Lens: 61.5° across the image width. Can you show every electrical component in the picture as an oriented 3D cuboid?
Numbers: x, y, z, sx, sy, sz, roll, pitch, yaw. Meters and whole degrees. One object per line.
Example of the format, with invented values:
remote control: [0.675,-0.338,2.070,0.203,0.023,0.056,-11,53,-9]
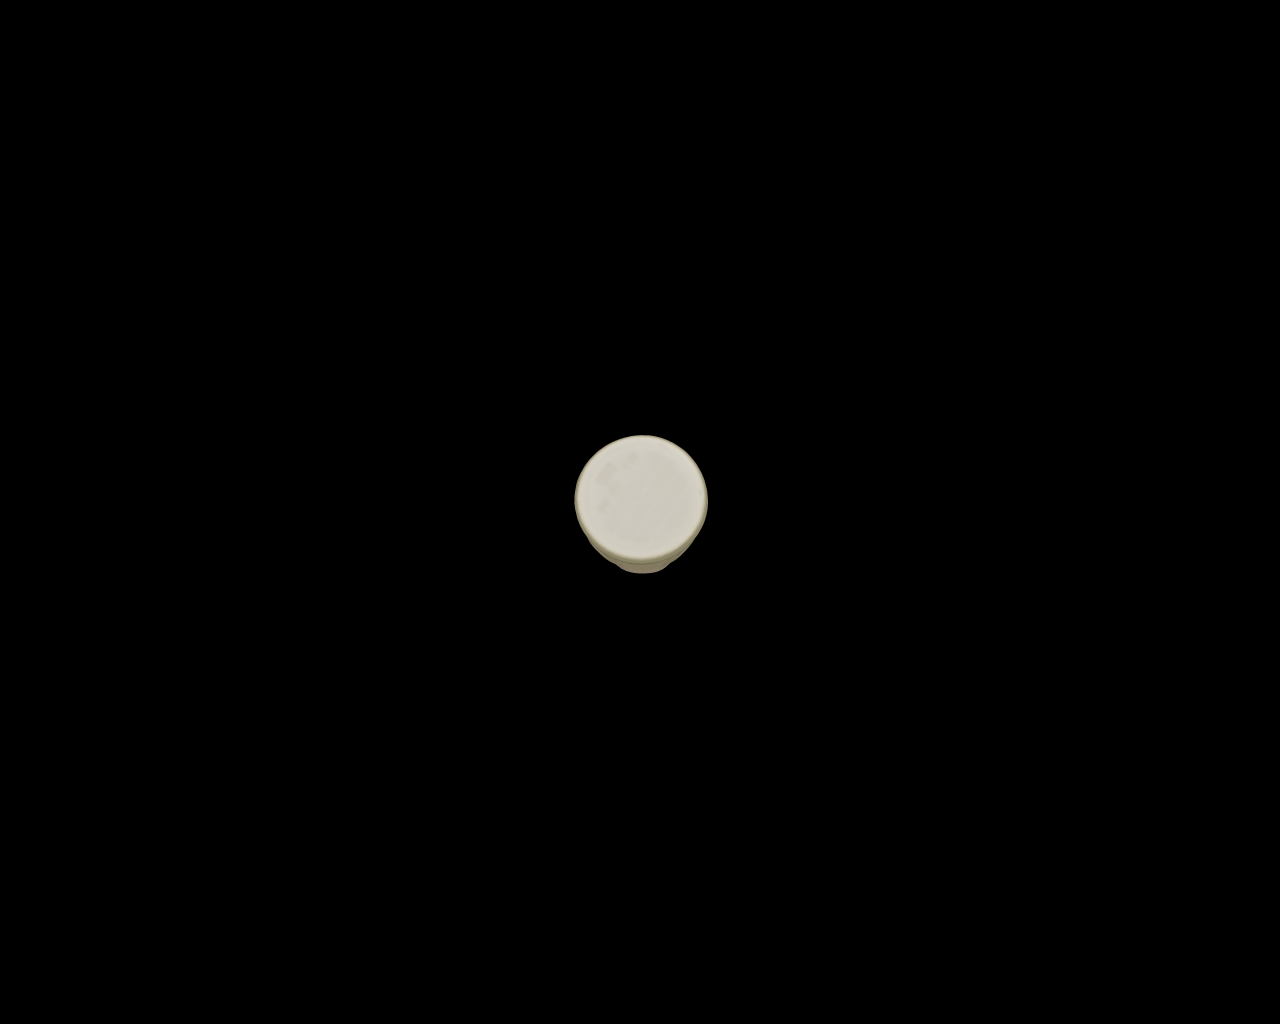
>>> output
electrical component: [0.001,-0.003,0.650,0.080,0.080,0.051,0,-16,0]
